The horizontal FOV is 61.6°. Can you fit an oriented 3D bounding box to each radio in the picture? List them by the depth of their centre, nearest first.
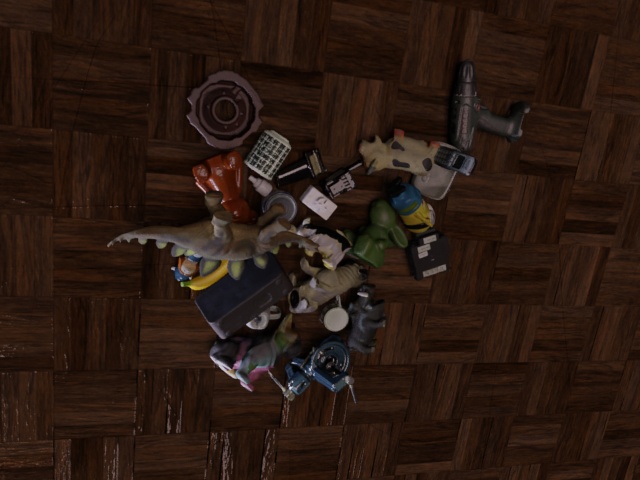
[{"bbox_3d":[-0.186,0.131,1.333,0.229,0.131,0.073,-37,130,-6],"label":"radio"}]

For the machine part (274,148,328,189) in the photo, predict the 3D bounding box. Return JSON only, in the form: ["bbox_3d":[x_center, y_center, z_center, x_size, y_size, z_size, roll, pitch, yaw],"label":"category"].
[{"bbox_3d":[-0.054,-0.173,1.342,0.139,0.039,0.084,-28,120,-8],"label":"machine part"}]

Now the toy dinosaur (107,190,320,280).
[{"bbox_3d":[-0.231,-0.004,1.224,0.471,0.105,0.198,10,127,-15],"label":"toy dinosaur"}]

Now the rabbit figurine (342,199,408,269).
[{"bbox_3d":[0.156,-0.018,1.409,0.159,0.121,0.170,28,83,-25],"label":"rabbit figurine"}]

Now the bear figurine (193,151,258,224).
[{"bbox_3d":[-0.219,-0.105,1.269,0.120,0.132,0.195,-20,105,-11],"label":"bear figurine"}]

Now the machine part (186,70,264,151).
[{"bbox_3d":[-0.220,-0.301,1.245,0.179,0.056,0.179,-4,106,-14],"label":"machine part"}]

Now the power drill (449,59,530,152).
[{"bbox_3d":[0.438,-0.340,1.403,0.207,0.086,0.231,3,107,-20],"label":"power drill"}]

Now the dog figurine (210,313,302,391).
[{"bbox_3d":[-0.157,0.275,1.415,0.219,0.192,0.108,-47,153,-24],"label":"dog figurine"}]

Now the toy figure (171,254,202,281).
[{"bbox_3d":[-0.314,0.039,1.325,0.064,0.058,0.154,32,98,4],"label":"toy figure"}]

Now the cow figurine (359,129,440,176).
[{"bbox_3d":[0.193,-0.213,1.363,0.195,0.085,0.127,16,92,0],"label":"cow figurine"}]

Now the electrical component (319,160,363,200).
[{"bbox_3d":[0.061,-0.154,1.360,0.119,0.075,0.047,-31,111,-7],"label":"electrical component"}]

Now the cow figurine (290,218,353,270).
[{"bbox_3d":[-0.004,-0.005,1.360,0.167,0.068,0.098,36,80,19],"label":"cow figurine"}]

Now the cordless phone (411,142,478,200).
[{"bbox_3d":[0.326,-0.165,1.369,0.088,0.184,0.146,20,100,-25],"label":"cordless phone"}]

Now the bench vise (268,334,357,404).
[{"bbox_3d":[0.005,0.350,1.422,0.224,0.241,0.128,-32,110,-21],"label":"bench vise"}]

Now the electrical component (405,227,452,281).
[{"bbox_3d":[0.299,0.033,1.492,0.115,0.058,0.134,-16,110,-12],"label":"electrical component"}]

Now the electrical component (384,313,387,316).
[{"bbox_3d":[0.149,0.234,1.509,0.045,0.078,0.102,34,90,6],"label":"electrical component"}]

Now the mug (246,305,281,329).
[{"bbox_3d":[-0.155,0.189,1.388,0.109,0.107,0.080,14,104,-17],"label":"mug"}]

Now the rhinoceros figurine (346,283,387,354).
[{"bbox_3d":[0.122,0.209,1.435,0.112,0.073,0.190,15,102,10],"label":"rhinoceros figurine"}]

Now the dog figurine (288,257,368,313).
[{"bbox_3d":[0.023,0.130,1.432,0.190,0.121,0.172,6,139,-35],"label":"dog figurine"}]

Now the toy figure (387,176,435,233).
[{"bbox_3d":[0.235,-0.089,1.411,0.180,0.089,0.082,39,55,-37],"label":"toy figure"}]
